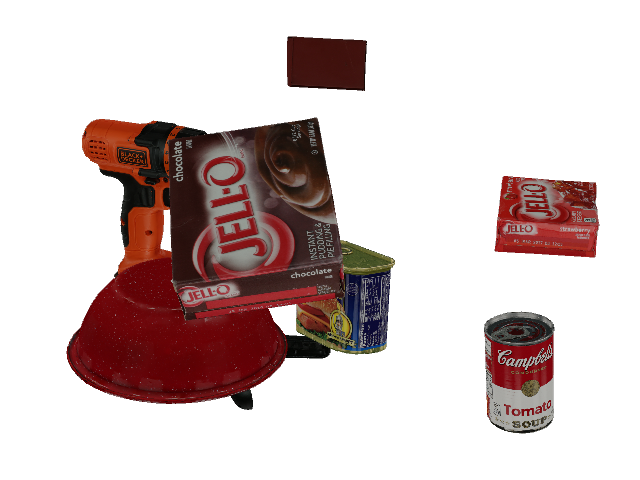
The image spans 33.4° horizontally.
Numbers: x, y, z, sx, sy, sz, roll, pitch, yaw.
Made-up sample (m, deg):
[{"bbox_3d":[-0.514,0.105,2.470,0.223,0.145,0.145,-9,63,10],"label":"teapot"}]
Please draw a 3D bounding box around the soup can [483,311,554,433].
[{"bbox_3d":[0.198,0.131,1.061,0.068,0.102,0.068,-4,22,2],"label":"soup can"}]

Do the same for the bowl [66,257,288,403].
[{"bbox_3d":[-0.103,0.055,0.777,0.162,0.055,0.162,2,22,-1],"label":"bowl"}]

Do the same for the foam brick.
[{"bbox_3d":[0.005,-0.182,1.094,0.078,0.051,0.053,2,11,-6],"label":"foam brick"}]

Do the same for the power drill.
[{"bbox_3d":[-0.148,-0.030,1.083,0.185,0.188,0.057,11,30,22],"label":"power drill"}]

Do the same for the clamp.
[{"bbox_3d":[-0.115,0.129,1.238,0.210,0.036,0.164,14,24,24],"label":"clamp"}]

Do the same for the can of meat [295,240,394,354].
[{"bbox_3d":[0.020,0.051,0.985,0.057,0.084,0.102,-8,18,-35],"label":"can of meat"}]

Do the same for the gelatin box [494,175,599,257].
[{"bbox_3d":[0.171,-0.019,0.808,0.073,0.030,0.089,5,25,11],"label":"gelatin box"}]

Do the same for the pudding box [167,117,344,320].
[{"bbox_3d":[-0.038,-0.014,0.597,0.090,0.113,0.039,-8,-43,-1],"label":"pudding box"}]
